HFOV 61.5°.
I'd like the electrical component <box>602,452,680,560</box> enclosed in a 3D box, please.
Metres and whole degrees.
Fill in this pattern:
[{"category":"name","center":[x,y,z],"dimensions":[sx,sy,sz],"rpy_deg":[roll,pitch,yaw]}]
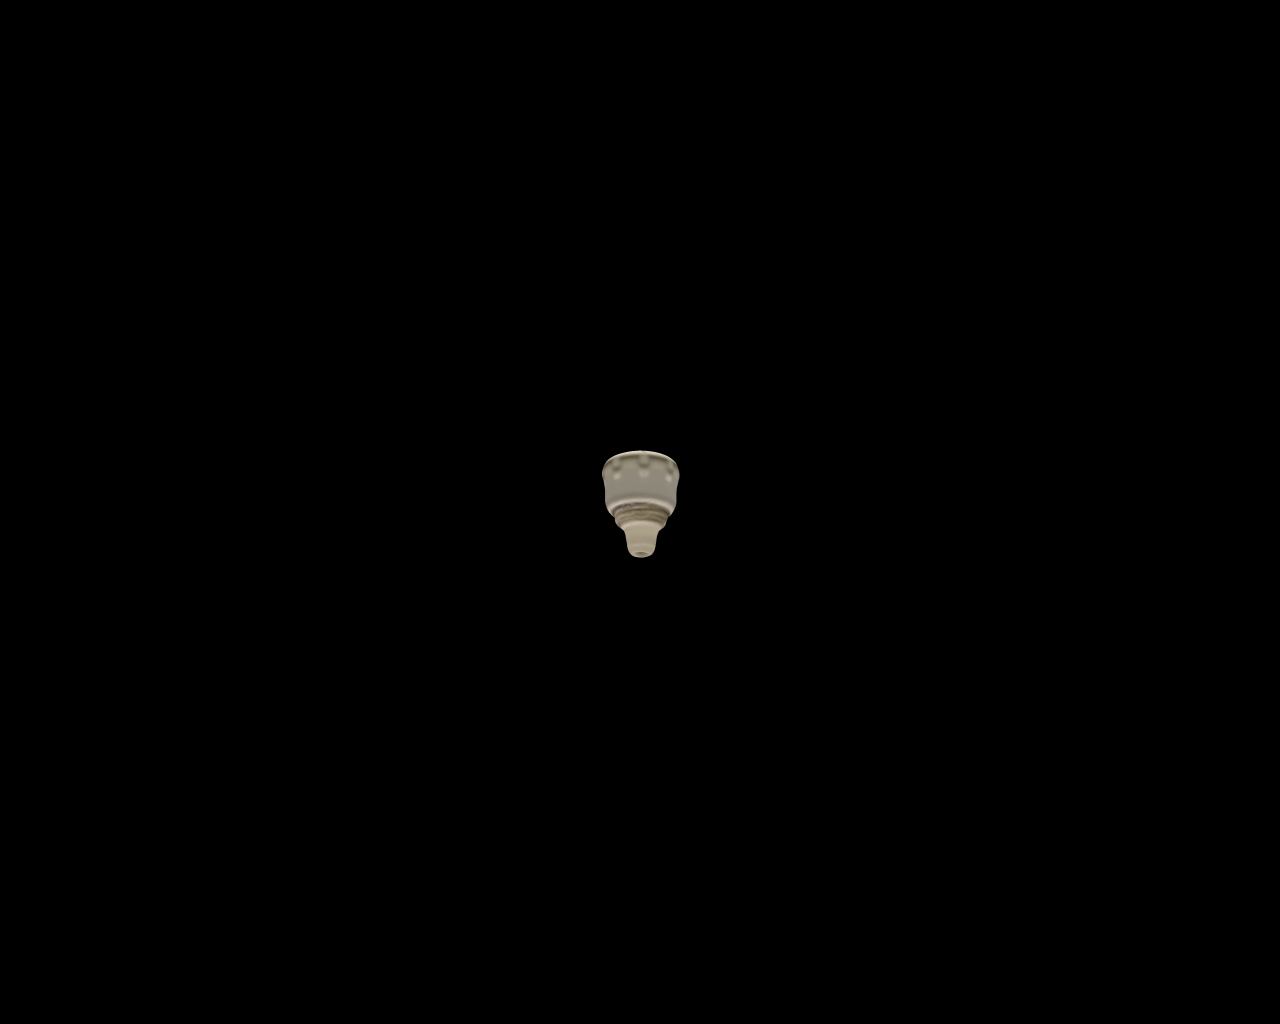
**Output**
[{"category":"electrical component","center":[0.001,-0.003,0.650],"dimensions":[0.048,0.062,0.048],"rpy_deg":[0,-19,0]}]
